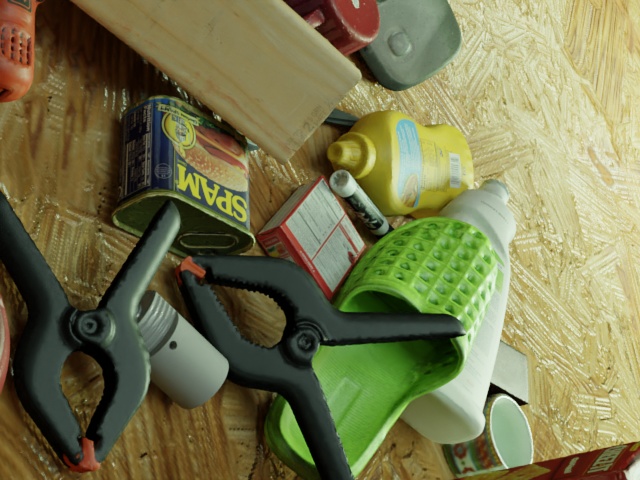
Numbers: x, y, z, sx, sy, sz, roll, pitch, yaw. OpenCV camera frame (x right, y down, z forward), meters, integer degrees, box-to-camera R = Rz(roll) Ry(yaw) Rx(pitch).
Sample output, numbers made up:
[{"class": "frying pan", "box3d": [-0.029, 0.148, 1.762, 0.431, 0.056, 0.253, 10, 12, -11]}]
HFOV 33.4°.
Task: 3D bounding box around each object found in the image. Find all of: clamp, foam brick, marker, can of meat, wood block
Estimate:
[{"class": "clamp", "box3d": [-0.148, 0.046, 0.622, 0.120, 0.039, 0.171, 10, 69, -17]}, {"class": "foam brick", "box3d": [0.153, 0.124, 0.995, 0.078, 0.053, 0.051, 31, 50, -41]}, {"class": "marker", "box3d": [0.041, -0.024, 0.922, 0.121, 0.020, 0.020, 45, 39, -54]}, {"class": "clamp", "box3d": [-0.015, 0.084, 0.741, 0.210, 0.036, 0.164, 28, 70, -9]}, {"class": "can of meat", "box3d": [-0.093, -0.042, 0.738, 0.102, 0.058, 0.084, 29, 49, -45]}, {"class": "wood block", "box3d": [-0.081, -0.156, 0.739, 0.205, 0.090, 0.091, 37, 10, -32]}]

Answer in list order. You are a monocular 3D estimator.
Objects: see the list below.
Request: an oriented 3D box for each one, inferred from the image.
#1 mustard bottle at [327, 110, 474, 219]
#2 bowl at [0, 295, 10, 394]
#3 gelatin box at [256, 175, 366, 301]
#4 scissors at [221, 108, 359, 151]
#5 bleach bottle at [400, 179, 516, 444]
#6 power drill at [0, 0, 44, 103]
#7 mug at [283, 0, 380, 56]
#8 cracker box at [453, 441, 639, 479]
[{"class": "mustard bottle", "box3d": [0.070, -0.068, 0.973, 0.191, 0.058, 0.096, 6, 83, -53]}, {"class": "bowl", "box3d": [-0.211, 0.046, 0.530, 0.161, 0.055, 0.162, 30, 50, -44]}, {"class": "gelatin box", "box3d": [-0.006, 0.001, 0.860, 0.073, 0.030, 0.089, 57, 36, -16]}, {"class": "scissors", "box3d": [-0.023, -0.098, 0.898, 0.201, 0.016, 0.096, 27, 54, -45]}, {"class": "bleach bottle", "box3d": [0.128, 0.049, 0.949, 0.102, 0.068, 0.250, 41, 52, -21]}, {"class": "power drill", "box3d": [-0.239, -0.186, 0.608, 0.187, 0.057, 0.184, 18, 59, -49]}, {"class": "mug", "box3d": [-0.008, -0.187, 0.906, 0.117, 0.082, 0.093, -39, 105, -54]}, {"class": "cracker box", "box3d": [0.163, 0.255, 0.797, 0.072, 0.214, 0.164, -19, 89, -56]}]
